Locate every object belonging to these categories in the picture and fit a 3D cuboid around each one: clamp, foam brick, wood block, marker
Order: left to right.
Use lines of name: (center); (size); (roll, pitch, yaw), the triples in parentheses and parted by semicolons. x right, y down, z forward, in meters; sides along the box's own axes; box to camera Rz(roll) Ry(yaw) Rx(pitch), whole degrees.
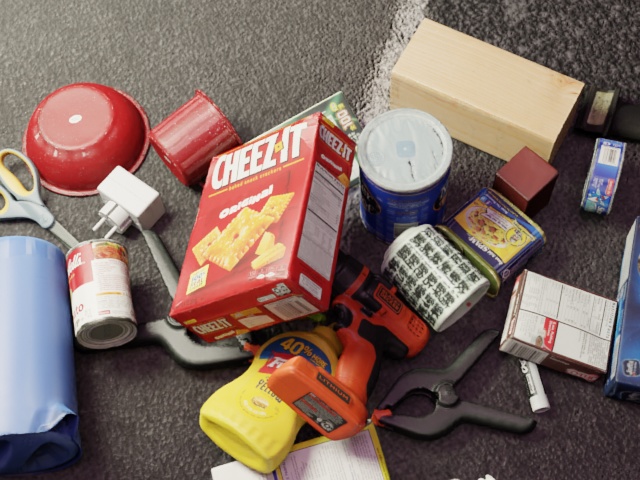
clamp: (-0.155, 0.079, 1.199); (0.210, 0.036, 0.164); (16, 67, 15)
clamp: (0.143, 0.175, 1.135); (0.171, 0.039, 0.120); (-24, 61, -10)
wood block: (0.195, -0.170, 1.270); (0.206, 0.090, 0.090); (26, 68, 14)
foam brick: (0.232, -0.059, 1.221); (0.053, 0.078, 0.051); (-41, 71, -15)
marker: (0.226, 0.128, 1.163); (0.020, 0.020, 0.121); (-10, 64, -2)

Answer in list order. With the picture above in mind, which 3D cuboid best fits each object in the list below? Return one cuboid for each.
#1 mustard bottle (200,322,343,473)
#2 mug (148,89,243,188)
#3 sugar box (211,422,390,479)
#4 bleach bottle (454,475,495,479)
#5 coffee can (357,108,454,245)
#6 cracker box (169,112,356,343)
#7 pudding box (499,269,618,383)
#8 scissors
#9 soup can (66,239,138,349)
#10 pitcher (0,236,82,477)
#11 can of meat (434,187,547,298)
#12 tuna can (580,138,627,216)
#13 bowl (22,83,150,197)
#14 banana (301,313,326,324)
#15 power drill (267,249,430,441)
mustard bottle: (-0.033, 0.152, 1.128); (0.096, 0.058, 0.191); (30, 50, 20)
mug: (-0.143, -0.108, 1.269); (0.081, 0.093, 0.117); (-39, 105, -10)
sugar box: (-0.016, 0.259, 1.100); (0.176, 0.048, 0.093); (-16, 63, -1)
bleach bottle: (0.087, 0.327, 1.052); (0.250, 0.068, 0.103); (-35, 73, -16)
coffee can: (0.094, -0.068, 1.197); (0.103, 0.140, 0.103); (-1, 64, 3)
cracker box: (-0.058, -0.013, 1.110); (0.164, 0.072, 0.213); (-18, 47, 36)
pudding box: (0.260, 0.093, 1.154); (0.113, 0.039, 0.090); (20, 60, -2)
scissors: (-0.343, -0.018, 1.267); (0.096, 0.016, 0.202); (-33, 76, 2)
soup can: (-0.237, 0.059, 1.164); (0.068, 0.068, 0.102); (-13, 59, -3)
pitcher: (-0.333, 0.126, 1.146); (0.149, 0.145, 0.243); (-2, 60, -11)
can of meat: (0.191, 0.000, 1.207); (0.083, 0.057, 0.102); (-40, 69, -17)
tuna can: (0.323, -0.072, 1.217); (0.034, 0.086, 0.086); (14, 66, 11)
bowl: (-0.291, -0.136, 1.301); (0.162, 0.055, 0.162); (-2, 64, 3)
banana: (-0.023, 0.010, 1.212); (0.070, 0.037, 0.198); (-18, 64, 30)
power drill: (0.018, 0.098, 1.106); (0.184, 0.057, 0.187); (40, 47, -8)
